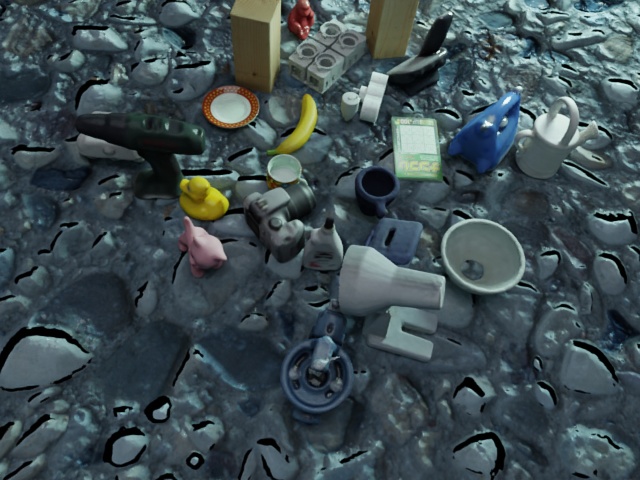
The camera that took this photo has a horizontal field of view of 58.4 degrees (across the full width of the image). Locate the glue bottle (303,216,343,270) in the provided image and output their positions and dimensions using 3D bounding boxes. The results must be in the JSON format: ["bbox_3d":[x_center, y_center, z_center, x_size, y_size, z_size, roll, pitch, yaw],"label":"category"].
[{"bbox_3d":[0.010,0.004,1.077,0.078,0.173,0.037,0,60,-5],"label":"glue bottle"}]

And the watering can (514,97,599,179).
[{"bbox_3d":[0.516,-0.231,1.250,0.173,0.194,0.100,-21,64,-17],"label":"watering can"}]

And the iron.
[{"bbox_3d":[0.401,-0.274,1.294,0.118,0.141,0.259,35,63,14],"label":"iron"}]

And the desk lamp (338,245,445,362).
[{"bbox_3d":[0.127,0.108,1.005,0.203,0.213,0.118,15,60,4],"label":"desk lamp"}]

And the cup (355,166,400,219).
[{"bbox_3d":[0.114,-0.080,1.181,0.092,0.095,0.117,-3,60,-7],"label":"cup"}]

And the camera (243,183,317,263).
[{"bbox_3d":[-0.067,-0.054,1.144,0.137,0.101,0.143,-31,67,-21],"label":"camera"}]

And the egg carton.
[{"bbox_3d":[-0.437,-0.217,1.220,0.150,0.069,0.107,3,60,-4],"label":"egg carton"}]

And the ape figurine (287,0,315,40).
[{"bbox_3d":[-0.046,-0.568,1.447,0.078,0.092,0.076,-29,67,-20],"label":"ape figurine"}]

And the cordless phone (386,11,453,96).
[{"bbox_3d":[0.241,-0.449,1.353,0.148,0.185,0.094,-37,70,-23],"label":"cordless phone"}]

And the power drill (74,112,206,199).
[{"bbox_3d":[-0.336,-0.167,1.121,0.229,0.208,0.075,-2,60,-7],"label":"power drill"}]

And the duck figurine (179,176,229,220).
[{"bbox_3d":[-0.237,-0.091,1.158,0.104,0.086,0.077,19,60,6],"label":"duck figurine"}]

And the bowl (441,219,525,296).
[{"bbox_3d":[0.315,0.045,1.140,0.167,0.075,0.167,3,60,-4],"label":"bowl"}]

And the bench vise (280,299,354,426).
[{"bbox_3d":[-0.006,0.183,0.945,0.121,0.220,0.207,0,60,-5],"label":"bench vise"}]

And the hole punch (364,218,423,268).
[{"bbox_3d":[0.141,0.010,1.134,0.101,0.091,0.109,22,61,7],"label":"hole punch"}]

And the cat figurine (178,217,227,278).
[{"bbox_3d":[-0.225,0.011,1.082,0.067,0.118,0.127,-27,66,-19],"label":"cat figurine"}]
